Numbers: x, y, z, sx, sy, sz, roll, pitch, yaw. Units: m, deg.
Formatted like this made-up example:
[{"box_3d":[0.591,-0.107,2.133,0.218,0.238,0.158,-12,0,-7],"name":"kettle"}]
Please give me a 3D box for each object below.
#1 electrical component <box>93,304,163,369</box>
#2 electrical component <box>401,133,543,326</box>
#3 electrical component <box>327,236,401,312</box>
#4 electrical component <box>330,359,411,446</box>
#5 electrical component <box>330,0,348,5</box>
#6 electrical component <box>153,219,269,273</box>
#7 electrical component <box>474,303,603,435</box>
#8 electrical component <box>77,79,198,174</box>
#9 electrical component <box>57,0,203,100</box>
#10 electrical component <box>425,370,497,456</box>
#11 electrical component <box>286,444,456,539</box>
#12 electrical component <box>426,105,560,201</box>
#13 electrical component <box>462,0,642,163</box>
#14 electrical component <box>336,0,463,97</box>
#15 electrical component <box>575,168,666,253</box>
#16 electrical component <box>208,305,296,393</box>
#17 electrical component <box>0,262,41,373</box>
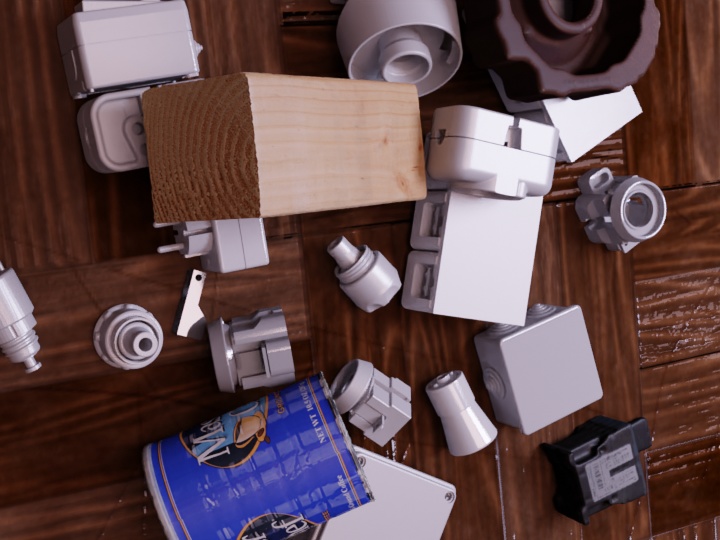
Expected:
[{"box_3d":[-0.162,0.050,0.773,0.048,0.062,0.048,-2,94,-26],"name":"electrical component"},{"box_3d":[0.094,-0.035,0.894,0.089,0.062,0.150,9,89,-26],"name":"electrical component"},{"box_3d":[0.000,0.000,0.861,0.062,0.043,0.043,47,73,-20],"name":"electrical component"},{"box_3d":[0.008,0.103,0.865,0.055,0.066,0.048,36,113,-15],"name":"electrical component"},{"box_3d":[-0.014,-0.244,0.836,0.077,0.047,0.065,-1,94,-26],"name":"electrical component"},{"box_3d":[-0.115,-0.031,0.799,0.077,0.047,0.065,-12,98,-25],"name":"electrical component"},{"box_3d":[0.154,0.084,0.939,0.100,0.048,0.099,-22,102,-24],"name":"electrical component"},{"box_3d":[-0.150,-0.102,0.771,0.095,0.059,0.053,-14,99,-25],"name":"electrical component"},{"box_3d":[-0.159,-0.160,0.762,0.096,0.062,0.061,-14,99,-25],"name":"electrical component"},{"box_3d":[0.083,0.118,0.911,0.044,0.044,0.065,-30,101,-22],"name":"electrical component"},{"box_3d":[0.007,0.205,0.869,0.109,0.056,0.108,26,82,-25],"name":"electrical component"},{"box_3d":[0.101,-0.087,0.828,0.095,0.054,0.059,9,89,-26],"name":"electrical component"},{"box_3d":[0.162,-0.177,0.919,0.089,0.062,0.150,-35,107,-21],"name":"electrical component"},{"box_3d":[0.032,-0.181,0.838,0.099,0.099,0.064,6,57,-27],"name":"electrical component"},{"box_3d":[0.236,-0.054,0.966,0.058,0.057,0.078,-34,107,-20],"name":"electrical component"},{"box_3d":[-0.082,0.061,0.810,0.057,0.078,0.058,-10,103,-6],"name":"electrical component"},{"box_3d":[-0.244,0.035,0.743,0.040,0.040,0.078,-30,106,-22],"name":"electrical component"}]
